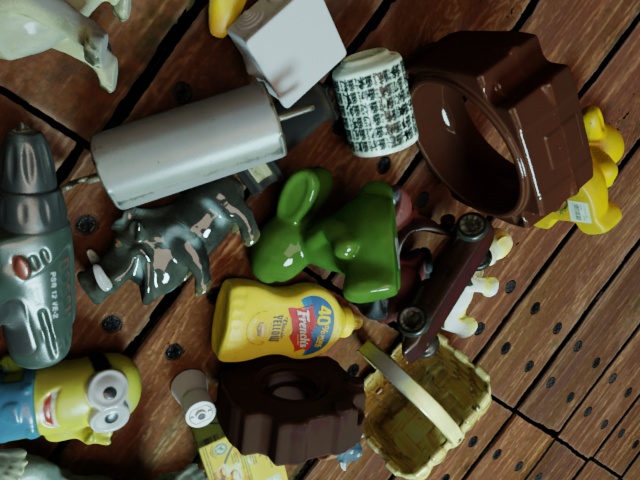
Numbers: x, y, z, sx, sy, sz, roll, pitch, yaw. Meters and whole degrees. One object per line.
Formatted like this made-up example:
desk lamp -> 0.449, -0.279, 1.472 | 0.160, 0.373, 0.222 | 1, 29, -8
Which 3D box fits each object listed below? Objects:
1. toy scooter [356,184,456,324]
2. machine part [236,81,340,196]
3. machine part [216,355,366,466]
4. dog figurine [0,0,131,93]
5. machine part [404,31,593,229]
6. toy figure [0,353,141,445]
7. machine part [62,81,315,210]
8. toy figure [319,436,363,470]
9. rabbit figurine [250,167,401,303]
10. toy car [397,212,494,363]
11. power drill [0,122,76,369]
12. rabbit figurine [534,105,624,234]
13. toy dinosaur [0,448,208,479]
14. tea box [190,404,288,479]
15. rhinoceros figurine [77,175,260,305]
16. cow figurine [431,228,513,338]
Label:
toy scooter -> 0.116, 0.018, 0.699 | 0.135, 0.075, 0.183 | -4, 106, -27
machine part -> -0.042, -0.116, 0.588 | 0.139, 0.039, 0.084 | -42, 114, -4
machine part -> -0.035, 0.187, 0.633 | 0.179, 0.180, 0.056 | -2, 107, -26
dog figurine -> -0.251, -0.213, 0.414 | 0.190, 0.121, 0.172 | 11, 77, -14
machine part -> 0.187, -0.122, 0.602 | 0.087, 0.202, 0.200 | -36, 122, -9
toy figure -> -0.278, 0.158, 0.551 | 0.180, 0.089, 0.082 | -3, 125, -17
machine part -> -0.122, -0.090, 0.512 | 0.243, 0.079, 0.079 | -20, 118, -5
toy figure -> 0.003, 0.270, 0.748 | 0.064, 0.058, 0.154 | -42, 128, 12
rabbit figurine -> -0.001, -0.002, 0.598 | 0.170, 0.121, 0.159 | -5, 96, 11
toy car -> 0.151, 0.056, 0.657 | 0.202, 0.053, 0.089 | -54, 149, -14
power drill -> -0.297, 0.036, 0.448 | 0.086, 0.207, 0.231 | 12, 120, 14
rabbit figurine -> 0.369, -0.114, 0.769 | 0.173, 0.122, 0.162 | -40, 113, -24
toy dinosaur -> -0.265, 0.307, 0.589 | 0.405, 0.131, 0.192 | 22, 137, -16
tea box -> -0.100, 0.290, 0.697 | 0.098, 0.068, 0.169 | -17, 115, -20
rhinoceros figurine -> -0.154, 0.002, 0.555 | 0.190, 0.073, 0.112 | -38, 123, -9
cow figurine -> 0.198, 0.049, 0.757 | 0.098, 0.068, 0.167 | 23, 97, -26
